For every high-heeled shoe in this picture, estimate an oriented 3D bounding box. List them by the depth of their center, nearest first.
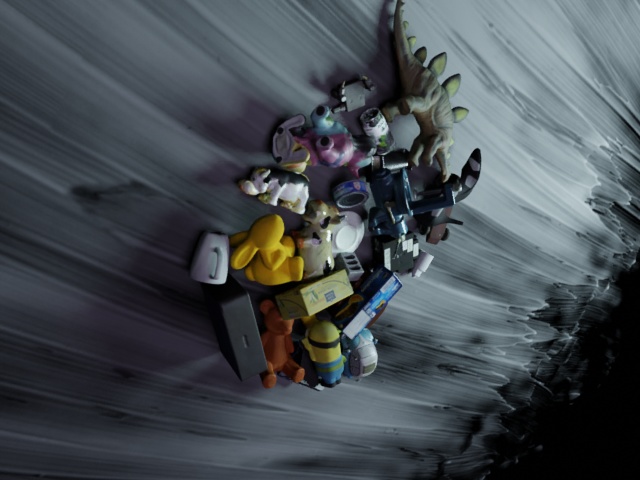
[{"bbox_3d":[0.335,-0.145,1.423,0.145,0.086,0.248,17,77,3],"label":"high-heeled shoe"}]

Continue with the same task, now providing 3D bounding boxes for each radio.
[{"bbox_3d":[-0.196,0.196,1.230,0.073,0.131,0.229,-22,122,-23],"label":"radio"}]

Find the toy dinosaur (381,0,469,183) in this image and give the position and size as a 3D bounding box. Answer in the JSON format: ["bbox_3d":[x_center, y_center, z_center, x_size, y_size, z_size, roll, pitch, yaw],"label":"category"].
[{"bbox_3d":[0.244,-0.341,1.281,0.198,0.105,0.470,-42,123,-22],"label":"toy dinosaur"}]

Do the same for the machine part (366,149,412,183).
[{"bbox_3d":[0.173,-0.189,1.348,0.139,0.039,0.084,-17,112,-23],"label":"machine part"}]

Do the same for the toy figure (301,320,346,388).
[{"bbox_3d":[0.020,0.290,1.378,0.082,0.089,0.180,-36,116,-60],"label":"toy figure"}]

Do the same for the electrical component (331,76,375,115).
[{"bbox_3d":[0.073,-0.329,1.210,0.102,0.045,0.078,-19,120,-24],"label":"electrical component"}]

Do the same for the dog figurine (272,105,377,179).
[{"bbox_3d":[0.018,-0.196,1.200,0.192,0.108,0.219,-19,159,24],"label":"dog figurine"}]

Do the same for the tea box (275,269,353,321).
[{"bbox_3d":[-0.012,0.132,1.301,0.169,0.098,0.068,-22,92,-44],"label":"tea box"}]

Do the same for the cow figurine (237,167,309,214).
[{"bbox_3d":[-0.097,-0.123,1.184,0.167,0.068,0.098,17,96,-40],"label":"cow figurine"}]

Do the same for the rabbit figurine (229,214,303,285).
[{"bbox_3d":[-0.123,0.011,1.201,0.162,0.122,0.173,-6,138,-7],"label":"rabbit figurine"}]

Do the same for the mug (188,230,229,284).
[{"bbox_3d":[-0.232,0.036,1.153,0.081,0.110,0.107,8,96,-23],"label":"mug"}]

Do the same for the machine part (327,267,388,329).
[{"bbox_3d":[0.107,0.165,1.460,0.179,0.056,0.179,-15,120,-27],"label":"machine part"}]

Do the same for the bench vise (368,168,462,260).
[{"bbox_3d":[0.228,-0.087,1.315,0.241,0.129,0.223,-10,116,17],"label":"bench vise"}]

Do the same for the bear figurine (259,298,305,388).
[{"bbox_3d":[-0.097,0.244,1.322,0.120,0.132,0.195,0,117,-34],"label":"bear figurine"}]

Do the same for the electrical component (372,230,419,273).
[{"bbox_3d":[0.207,0.030,1.459,0.134,0.058,0.114,-17,122,-26],"label":"electrical component"}]

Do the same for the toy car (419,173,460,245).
[{"bbox_3d":[0.337,-0.087,1.491,0.089,0.053,0.202,12,101,-31],"label":"toy car"}]

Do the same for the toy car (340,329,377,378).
[{"bbox_3d":[0.110,0.328,1.510,0.109,0.103,0.161,-13,116,-27],"label":"toy car"}]

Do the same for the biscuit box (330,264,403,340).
[{"bbox_3d":[0.121,0.159,1.389,0.202,0.063,0.059,-47,129,-3],"label":"biscuit box"}]

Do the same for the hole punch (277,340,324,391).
[{"bbox_3d":[-0.041,0.333,1.436,0.142,0.092,0.116,34,61,-36],"label":"hole punch"}]

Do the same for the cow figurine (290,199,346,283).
[{"bbox_3d":[-0.003,-0.004,1.292,0.127,0.086,0.194,-14,116,-20],"label":"cow figurine"}]
